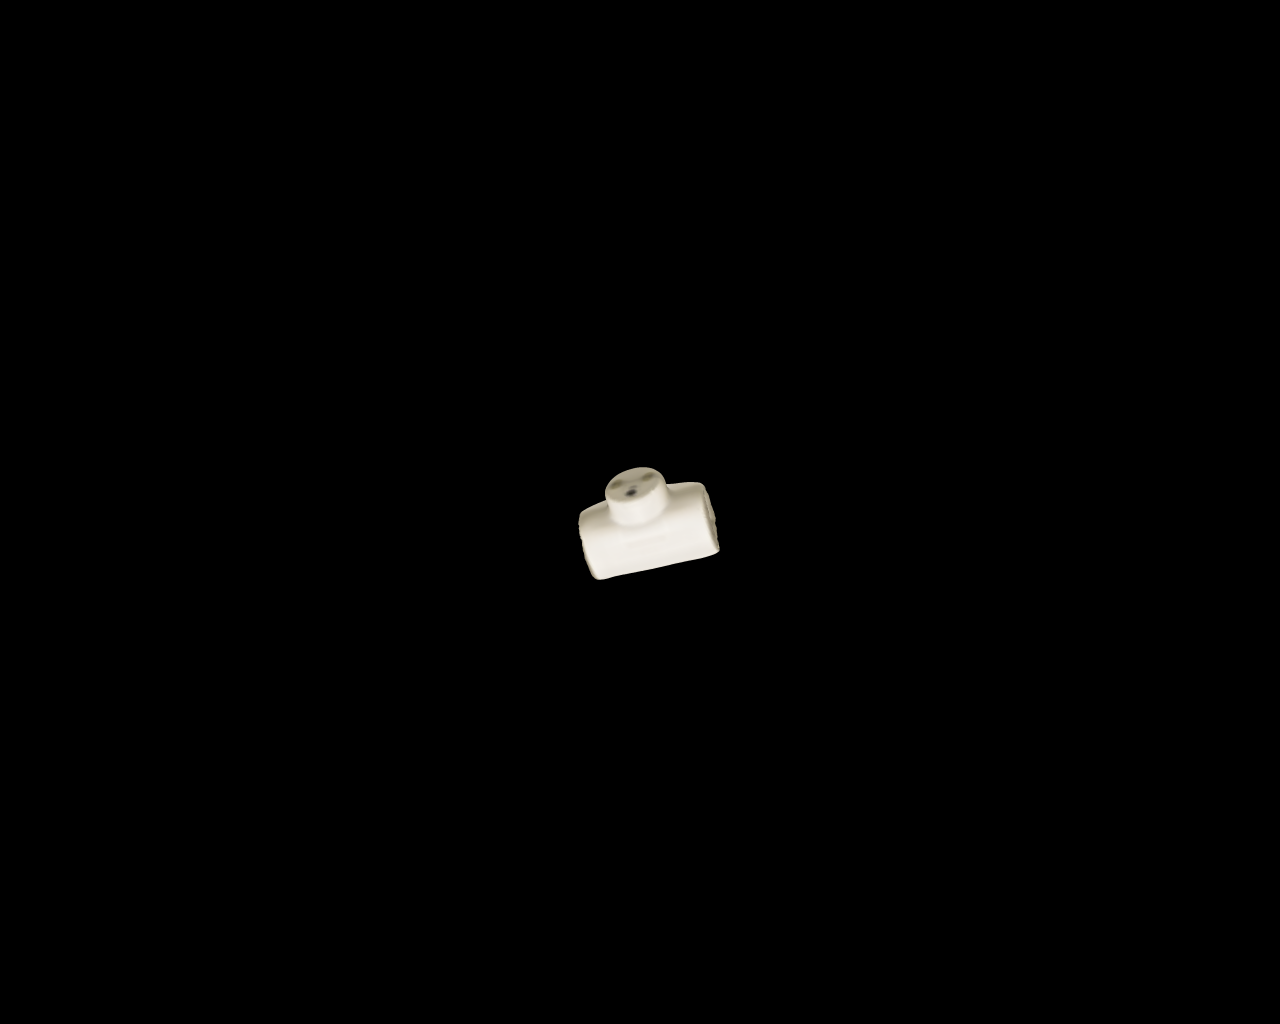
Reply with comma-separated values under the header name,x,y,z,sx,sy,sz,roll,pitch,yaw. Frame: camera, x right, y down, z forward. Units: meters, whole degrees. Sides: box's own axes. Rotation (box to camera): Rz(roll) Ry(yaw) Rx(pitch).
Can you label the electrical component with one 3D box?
name,x,y,z,sx,sy,sz,roll,pitch,yaw
electrical component,0.001,-0.003,0.650,0.077,0.079,0.043,-14,32,9
